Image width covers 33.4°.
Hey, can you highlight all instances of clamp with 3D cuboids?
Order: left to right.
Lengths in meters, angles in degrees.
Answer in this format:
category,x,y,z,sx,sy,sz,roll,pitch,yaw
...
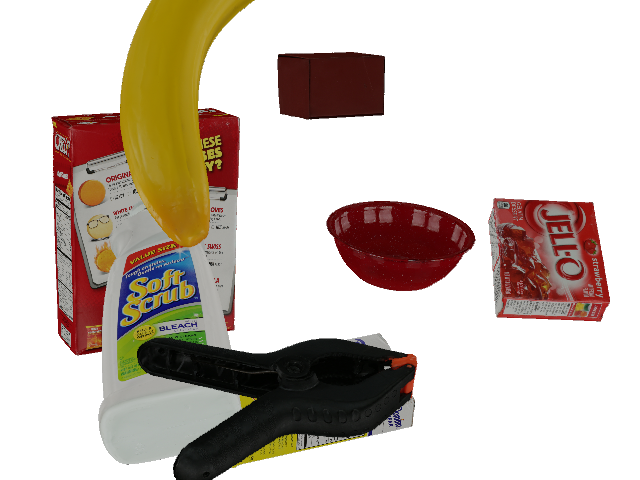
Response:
category,x,y,z,sx,sy,sz,roll,pitch,yaw
clamp,-0.021,0.096,0.631,0.171,0.039,0.120,-2,36,-10

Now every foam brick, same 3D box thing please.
category,x,y,z,sx,sy,sz,roll,pitch,yaw
foam brick,0.009,-0.132,0.904,0.078,0.051,0.053,-7,16,-30

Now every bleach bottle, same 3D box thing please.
category,x,y,z,sx,sy,sz,roll,pitch,yaw
bleach bottle,-0.130,0.053,0.832,0.102,0.068,0.251,-12,40,-8

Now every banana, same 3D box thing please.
category,x,y,z,sx,sy,sz,roll,pitch,yaw
banana,-0.062,-0.086,0.526,0.069,0.197,0.037,12,-34,7

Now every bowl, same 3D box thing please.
category,x,y,z,sx,sy,sz,roll,pitch,yaw
bowl,0.084,0.011,1.163,0.162,0.055,0.162,4,24,-2

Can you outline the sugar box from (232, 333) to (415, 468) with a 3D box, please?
category,x,y,z,sx,sy,sz,roll,pitch,yaw
sugar box,-0.011,0.145,0.988,0.176,0.048,0.093,-13,43,-12

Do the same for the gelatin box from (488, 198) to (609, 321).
category,x,y,z,sx,sy,sz,roll,pitch,yaw
gelatin box,0.158,0.012,0.747,0.073,0.089,0.030,3,-37,0

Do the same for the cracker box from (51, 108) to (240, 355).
category,x,y,z,sx,sy,sz,roll,pitch,yaw
cracker box,-0.164,-0.012,1.003,0.163,0.214,0.072,-7,18,-30
